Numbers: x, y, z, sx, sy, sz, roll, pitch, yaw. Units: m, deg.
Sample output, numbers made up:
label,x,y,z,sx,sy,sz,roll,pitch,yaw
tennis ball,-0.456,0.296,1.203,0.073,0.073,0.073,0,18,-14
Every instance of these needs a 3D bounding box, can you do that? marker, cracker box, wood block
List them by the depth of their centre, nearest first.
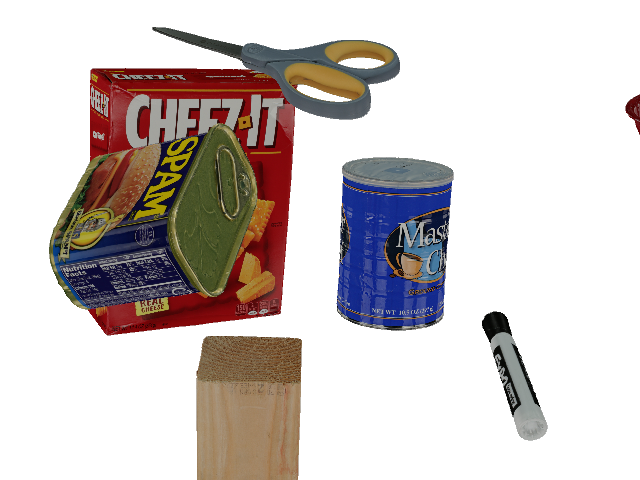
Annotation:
label,x,y,z,sx,sy,sz,roll,pitch,yaw
marker,0.128,0.087,0.717,0.020,0.020,0.121,0,31,-4
cracker box,-0.110,-0.035,0.908,0.164,0.214,0.072,-4,20,-26
wood block,-0.064,0.198,0.956,0.090,0.206,0.091,2,20,-2

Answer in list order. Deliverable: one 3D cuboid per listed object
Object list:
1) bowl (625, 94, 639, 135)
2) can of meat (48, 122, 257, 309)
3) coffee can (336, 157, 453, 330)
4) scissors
label,x,y,z,sx,sy,sz,roll,pitch,yaw
bowl,0.360,-0.097,0.970,0.162,0.055,0.162,-4,23,2
can of meat,-0.091,-0.012,0.586,0.084,0.057,0.102,-10,39,23
coffee can,0.069,0.001,0.999,0.103,0.140,0.103,2,16,-1
scissors,-0.026,-0.136,0.765,0.096,0.016,0.202,-30,45,-29
